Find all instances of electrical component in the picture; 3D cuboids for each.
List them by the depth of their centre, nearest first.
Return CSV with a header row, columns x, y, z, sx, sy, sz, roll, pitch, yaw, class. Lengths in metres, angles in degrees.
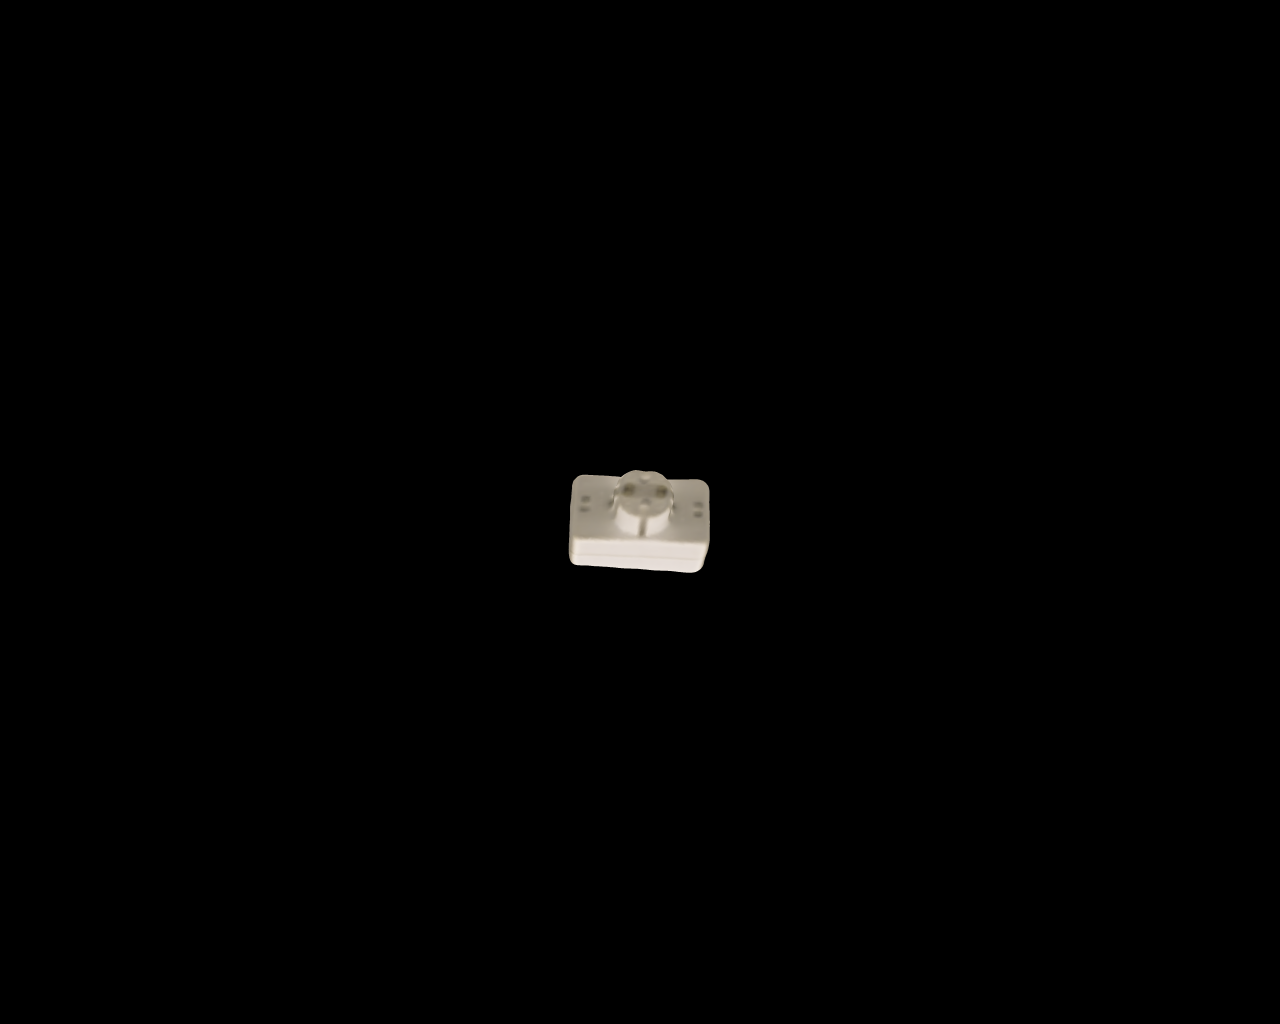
x,y,z,sx,sy,sz,roll,pitch,yaw,class
0.001,-0.003,0.650,0.083,0.047,0.075,3,-32,-5,electrical component
